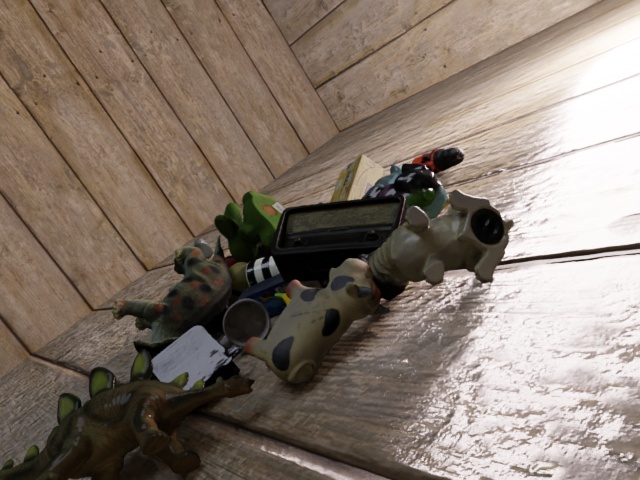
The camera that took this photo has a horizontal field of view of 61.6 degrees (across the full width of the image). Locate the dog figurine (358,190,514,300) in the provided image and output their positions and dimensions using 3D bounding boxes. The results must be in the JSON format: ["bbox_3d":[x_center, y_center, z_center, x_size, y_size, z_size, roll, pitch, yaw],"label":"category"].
[{"bbox_3d":[0.156,0.017,0.755,0.172,0.121,0.190,-2,-14,-15],"label":"dog figurine"}]

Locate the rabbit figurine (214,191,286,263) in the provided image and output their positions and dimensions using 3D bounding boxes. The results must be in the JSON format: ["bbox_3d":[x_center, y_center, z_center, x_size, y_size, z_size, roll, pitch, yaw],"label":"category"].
[{"bbox_3d":[-0.165,-0.017,1.231,0.170,0.159,0.121,-52,4,30],"label":"rabbit figurine"}]

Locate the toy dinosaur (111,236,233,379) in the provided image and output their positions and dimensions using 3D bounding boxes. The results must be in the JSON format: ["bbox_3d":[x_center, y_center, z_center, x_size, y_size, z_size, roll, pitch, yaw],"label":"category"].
[{"bbox_3d":[-0.244,0.118,1.035,0.192,0.131,0.405,15,47,22],"label":"toy dinosaur"}]

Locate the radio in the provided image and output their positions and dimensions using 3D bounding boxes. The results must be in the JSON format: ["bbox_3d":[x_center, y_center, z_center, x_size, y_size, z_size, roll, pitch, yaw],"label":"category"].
[{"bbox_3d":[0.035,-0.001,0.918,0.230,0.073,0.131,-6,40,22],"label":"radio"}]

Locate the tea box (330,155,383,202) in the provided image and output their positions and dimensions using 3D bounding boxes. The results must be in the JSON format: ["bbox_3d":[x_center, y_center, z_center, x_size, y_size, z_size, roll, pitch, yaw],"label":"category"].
[{"bbox_3d":[0.077,-0.101,1.237,0.098,0.068,0.169,-33,31,52],"label":"tea box"}]

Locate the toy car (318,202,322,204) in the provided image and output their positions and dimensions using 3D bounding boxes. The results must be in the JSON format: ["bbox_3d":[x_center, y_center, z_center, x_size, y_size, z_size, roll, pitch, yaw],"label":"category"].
[{"bbox_3d":[0.054,-0.082,1.324,0.202,0.089,0.053,-40,10,-30],"label":"toy car"}]

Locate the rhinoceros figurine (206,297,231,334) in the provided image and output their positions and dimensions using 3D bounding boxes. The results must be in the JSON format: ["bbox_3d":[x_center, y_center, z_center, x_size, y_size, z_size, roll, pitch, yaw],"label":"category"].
[{"bbox_3d":[-0.250,0.183,1.120,0.190,0.073,0.112,-25,28,14],"label":"rhinoceros figurine"}]

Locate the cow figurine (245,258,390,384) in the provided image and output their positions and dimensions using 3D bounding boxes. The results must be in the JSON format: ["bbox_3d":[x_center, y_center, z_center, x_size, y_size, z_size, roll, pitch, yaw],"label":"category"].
[{"bbox_3d":[0.005,0.105,0.723,0.127,0.085,0.195,22,68,44],"label":"cow figurine"}]

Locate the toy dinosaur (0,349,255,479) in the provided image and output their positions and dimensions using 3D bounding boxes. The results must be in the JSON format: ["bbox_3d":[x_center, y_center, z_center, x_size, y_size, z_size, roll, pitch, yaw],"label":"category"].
[{"bbox_3d":[-0.304,0.270,0.733,0.472,0.104,0.199,-24,31,5],"label":"toy dinosaur"}]

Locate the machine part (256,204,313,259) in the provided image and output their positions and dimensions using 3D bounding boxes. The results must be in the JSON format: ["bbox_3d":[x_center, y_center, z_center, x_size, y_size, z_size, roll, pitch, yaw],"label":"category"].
[{"bbox_3d":[-0.089,-0.008,1.400,0.201,0.087,0.201,-37,15,-21],"label":"machine part"}]

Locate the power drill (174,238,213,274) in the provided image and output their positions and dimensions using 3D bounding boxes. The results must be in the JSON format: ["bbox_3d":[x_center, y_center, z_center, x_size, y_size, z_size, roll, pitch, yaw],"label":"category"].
[{"bbox_3d":[-0.265,0.087,1.340,0.232,0.085,0.207,-40,54,-5],"label":"power drill"}]

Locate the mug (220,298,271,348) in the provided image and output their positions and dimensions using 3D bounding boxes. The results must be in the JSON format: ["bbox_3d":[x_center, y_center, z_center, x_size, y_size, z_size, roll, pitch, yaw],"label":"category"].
[{"bbox_3d":[-0.140,0.155,0.968,0.109,0.081,0.107,-54,6,-5],"label":"mug"}]

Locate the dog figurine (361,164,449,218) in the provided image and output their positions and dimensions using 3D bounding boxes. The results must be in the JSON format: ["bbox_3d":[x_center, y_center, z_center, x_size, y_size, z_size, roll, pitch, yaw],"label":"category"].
[{"bbox_3d":[0.113,-0.040,1.019,0.219,0.108,0.192,-40,17,-12],"label":"dog figurine"}]

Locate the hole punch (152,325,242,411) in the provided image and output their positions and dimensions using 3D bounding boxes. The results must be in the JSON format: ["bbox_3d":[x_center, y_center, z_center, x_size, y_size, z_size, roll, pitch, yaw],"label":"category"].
[{"bbox_3d":[-0.193,0.218,0.860,0.142,0.092,0.116,-35,41,-22],"label":"hole punch"}]

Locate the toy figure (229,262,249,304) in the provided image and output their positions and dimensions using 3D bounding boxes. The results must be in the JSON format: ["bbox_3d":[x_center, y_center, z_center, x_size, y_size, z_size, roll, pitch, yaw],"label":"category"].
[{"bbox_3d":[-0.210,0.120,1.194,0.180,0.082,0.089,-35,-1,17],"label":"toy figure"}]

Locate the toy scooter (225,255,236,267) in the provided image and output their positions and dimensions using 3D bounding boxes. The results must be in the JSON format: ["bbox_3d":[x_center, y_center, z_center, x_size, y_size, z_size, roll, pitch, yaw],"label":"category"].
[{"bbox_3d":[-0.287,0.117,1.426,0.184,0.075,0.135,-30,13,23],"label":"toy scooter"}]

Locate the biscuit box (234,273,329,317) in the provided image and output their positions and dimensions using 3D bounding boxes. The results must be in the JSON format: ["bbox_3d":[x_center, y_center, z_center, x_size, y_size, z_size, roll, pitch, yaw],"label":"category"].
[{"bbox_3d":[-0.068,0.098,1.020,0.203,0.059,0.063,-24,17,31],"label":"biscuit box"}]

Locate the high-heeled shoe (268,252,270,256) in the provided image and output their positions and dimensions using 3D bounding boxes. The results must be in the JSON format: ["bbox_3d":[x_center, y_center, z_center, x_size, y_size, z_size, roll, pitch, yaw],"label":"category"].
[{"bbox_3d":[-0.005,0.017,1.214,0.249,0.086,0.145,-14,-16,6],"label":"high-heeled shoe"}]
